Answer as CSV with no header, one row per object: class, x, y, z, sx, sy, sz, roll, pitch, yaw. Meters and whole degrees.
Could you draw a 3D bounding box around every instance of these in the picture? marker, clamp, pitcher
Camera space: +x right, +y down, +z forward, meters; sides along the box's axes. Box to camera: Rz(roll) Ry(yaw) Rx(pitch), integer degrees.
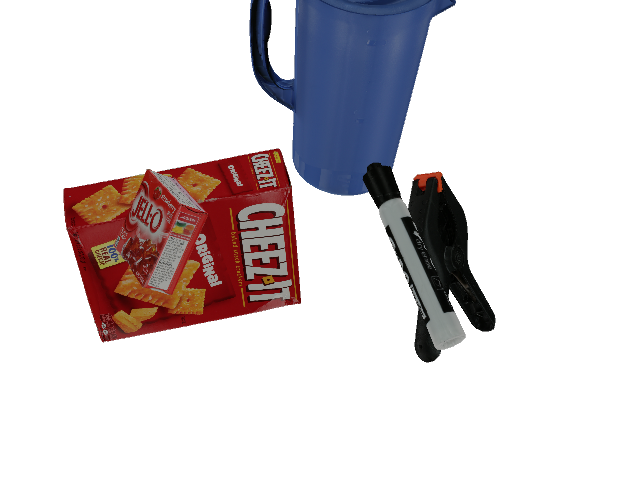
marker,0.053,0.006,0.626,0.020,0.121,0.020,-19,-22,-8
clamp,0.109,0.026,0.985,0.039,0.171,0.120,-12,13,35
pitcher,0.022,-0.165,1.049,0.144,0.243,0.149,-32,58,-32

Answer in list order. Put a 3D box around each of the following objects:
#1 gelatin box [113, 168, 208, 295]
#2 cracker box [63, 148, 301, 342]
gelatin box,-0.130,-0.009,0.857,0.030,0.073,0.089,19,13,-33
cracker box,-0.132,0.009,1.059,0.213,0.164,0.072,-10,44,-7
